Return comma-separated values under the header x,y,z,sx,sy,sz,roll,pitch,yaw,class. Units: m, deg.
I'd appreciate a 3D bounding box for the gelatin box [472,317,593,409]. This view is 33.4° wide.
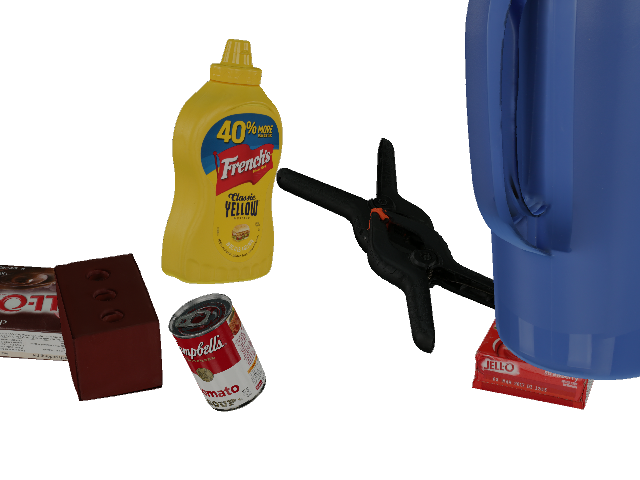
x,y,z,sx,sy,sz,roll,pitch,yaw,class
0.148,0.075,0.714,0.073,0.030,0.089,10,23,20,gelatin box

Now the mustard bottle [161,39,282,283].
x,y,z,sx,sy,sz,roll,pitch,yaw,class
-0.075,-0.064,0.855,0.096,0.192,0.058,-4,15,-41,mustard bottle

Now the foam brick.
x,y,z,sx,sy,sz,roll,pitch,yaw,class
-0.133,0.053,0.665,0.053,0.051,0.078,-9,35,-19,foam brick

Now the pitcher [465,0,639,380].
x,y,z,sx,sy,sz,roll,pitch,yaw,class
0.141,-0.050,0.556,0.149,0.243,0.145,-3,22,0,pitcher

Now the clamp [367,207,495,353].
x,y,z,sx,sy,sz,roll,pitch,yaw,class
0.107,0.029,0.986,0.120,0.039,0.171,-7,46,-27,clamp

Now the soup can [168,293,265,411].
x,y,z,sx,sy,sz,roll,pitch,yaw,class
-0.104,0.114,1.084,0.068,0.102,0.068,-17,29,9,soup can

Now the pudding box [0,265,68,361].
x,y,z,sx,sy,sz,roll,pitch,yaw,class
-0.240,0.062,0.921,0.113,0.039,0.090,1,32,1,pudding box

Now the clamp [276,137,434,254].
x,y,z,sx,sy,sz,roll,pitch,yaw,class
0.056,-0.032,1.222,0.164,0.210,0.036,-14,-38,-25,clamp
